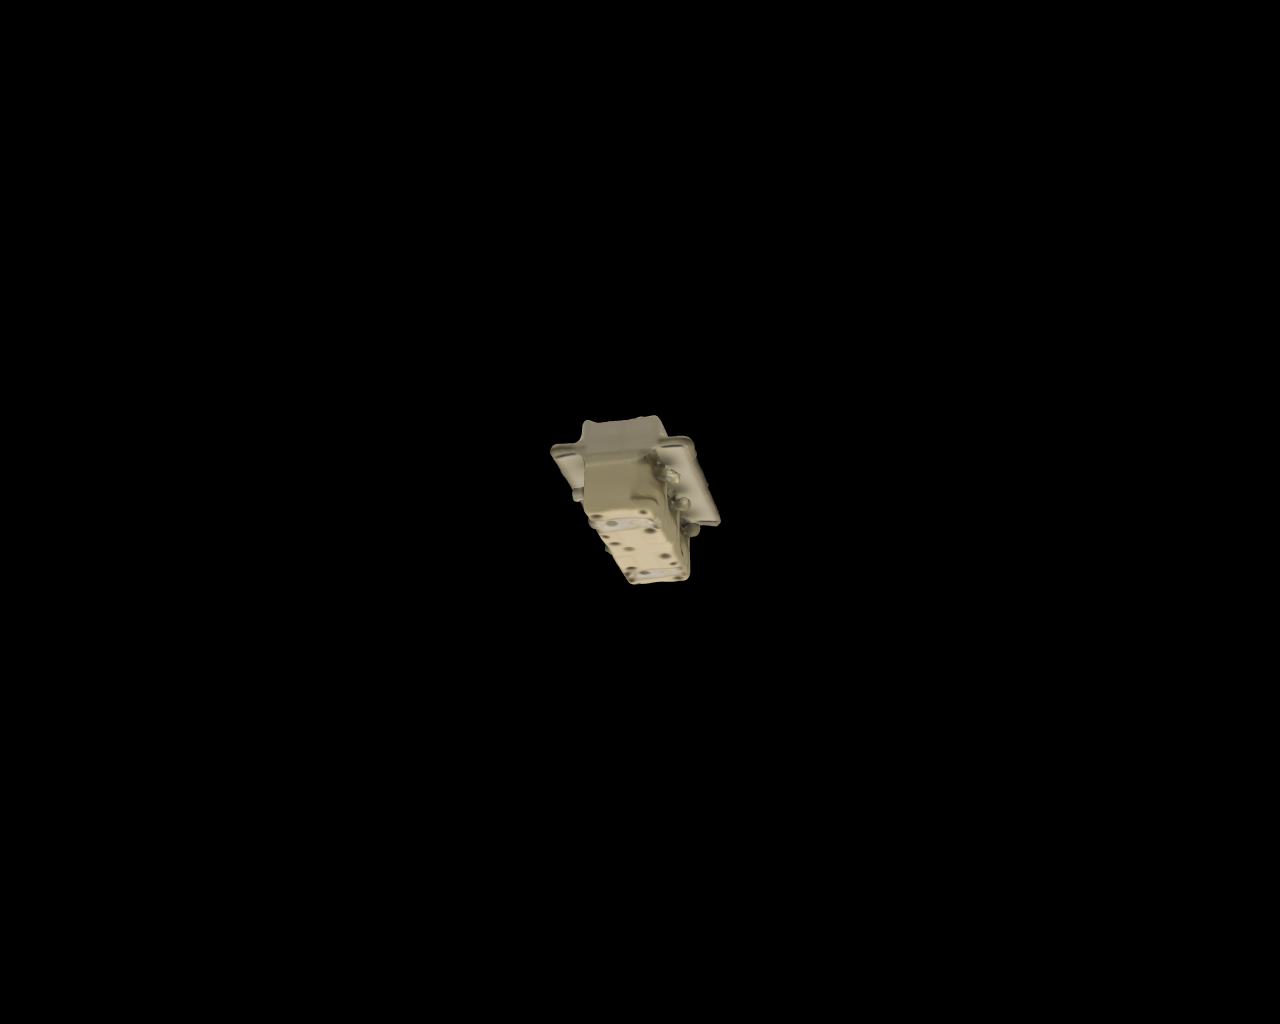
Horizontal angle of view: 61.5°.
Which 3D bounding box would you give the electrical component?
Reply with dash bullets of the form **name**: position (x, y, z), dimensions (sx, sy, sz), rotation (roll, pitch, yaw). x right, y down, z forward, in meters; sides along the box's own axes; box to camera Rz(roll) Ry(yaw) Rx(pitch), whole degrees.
- **electrical component**: position (0.001, -0.003, 0.650), dimensions (0.079, 0.063, 0.121), rotation (-5, -24, 10)
